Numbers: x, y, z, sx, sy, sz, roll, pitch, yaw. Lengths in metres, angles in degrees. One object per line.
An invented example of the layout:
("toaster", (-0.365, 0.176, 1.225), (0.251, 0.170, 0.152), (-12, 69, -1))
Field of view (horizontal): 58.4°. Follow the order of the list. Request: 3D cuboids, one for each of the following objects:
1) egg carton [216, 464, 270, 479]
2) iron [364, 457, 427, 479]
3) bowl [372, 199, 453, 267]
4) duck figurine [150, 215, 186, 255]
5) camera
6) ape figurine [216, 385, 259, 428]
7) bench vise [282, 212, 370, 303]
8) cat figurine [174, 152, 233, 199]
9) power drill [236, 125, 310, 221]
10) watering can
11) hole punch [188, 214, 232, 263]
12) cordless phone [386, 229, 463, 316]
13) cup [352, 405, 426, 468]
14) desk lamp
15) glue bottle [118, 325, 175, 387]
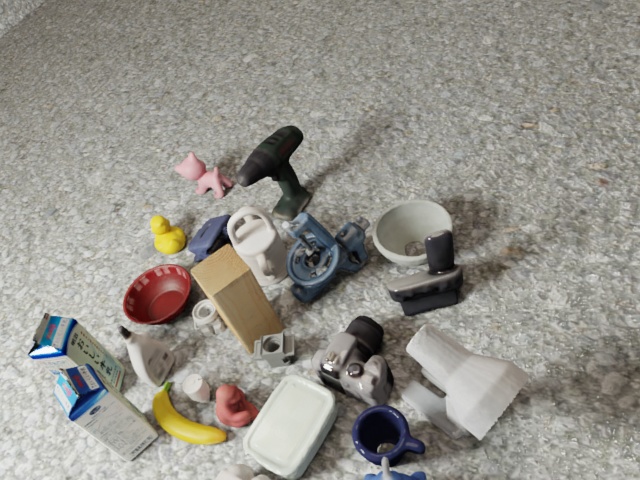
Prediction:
("egg carton", (-0.142, 0.441, 0.922), (0.107, 0.069, 0.150), (16, 56, 29))
("iron", (0.104, 0.440, 0.792), (0.118, 0.142, 0.258), (-8, 48, 12))
("bowl", (0.197, -0.003, 1.201), (0.167, 0.075, 0.167), (-9, 48, 10))
("duck figurine", (-0.379, -0.020, 1.398), (0.077, 0.086, 0.104), (-36, 48, -14))
("camera", (0.072, 0.207, 1.038), (0.142, 0.101, 0.137), (19, 58, 31))
("ape figurine", (-0.160, 0.296, 1.042), (0.076, 0.092, 0.077), (-15, 47, 6))
("bench vise", (0.001, 0.000, 1.162), (0.121, 0.220, 0.208), (20, 59, 32))
("cat figurine", (-0.307, -0.175, 1.489), (0.127, 0.118, 0.067), (10, 54, 26))
("power drill", (-0.097, -0.147, 1.333), (0.075, 0.209, 0.230), (11, 54, 26))
("watering can", (-0.139, -0.001, 1.227), (0.101, 0.194, 0.172), (-38, 49, -16))
("hole punch", (-0.254, -0.005, 1.340), (0.100, 0.091, 0.109), (12, 54, 27))
("cordless phone", (0.192, 0.050, 1.079), (0.147, 0.185, 0.094), (-18, 47, 2))
("cup", (0.117, 0.329, 0.919), (0.117, 0.095, 0.092), (10, 54, 26))
("desk lamp", (0.215, 0.229, 0.893), (0.202, 0.214, 0.118), (31, 65, 36))
("glue bottle", (-0.346, 0.216, 1.117), (0.037, 0.173, 0.078), (9, 53, 25))
